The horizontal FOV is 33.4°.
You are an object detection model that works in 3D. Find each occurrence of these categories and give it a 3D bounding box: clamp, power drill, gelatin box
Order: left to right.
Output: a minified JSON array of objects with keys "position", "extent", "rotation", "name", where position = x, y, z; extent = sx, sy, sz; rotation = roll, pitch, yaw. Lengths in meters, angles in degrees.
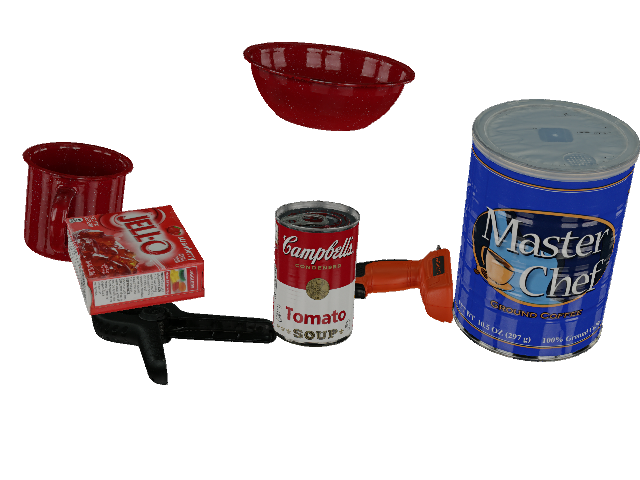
[{"position":[-0.120,0.010,0.686],"extent":[0.073,0.030,0.089],"rotation":[-8,29,-18],"name":"gelatin box"},{"position":[-0.173,0.093,1.099],"extent":[0.210,0.036,0.164],"rotation":[13,19,31],"name":"clamp"},{"position":[0.059,0.058,1.234],"extent":[0.187,0.057,0.184],"rotation":[1,28,6],"name":"power drill"}]

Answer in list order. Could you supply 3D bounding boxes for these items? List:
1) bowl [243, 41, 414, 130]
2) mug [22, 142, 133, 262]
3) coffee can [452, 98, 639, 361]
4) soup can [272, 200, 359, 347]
[{"position":[0.005,-0.142,1.001],"extent":[0.162,0.055,0.162],"rotation":[7,22,-3],"name":"bowl"},{"position":[-0.213,-0.028,0.916],"extent":[0.093,0.081,0.117],"rotation":[8,21,-6],"name":"mug"},{"position":[0.143,-0.007,0.695],"extent":[0.103,0.140,0.103],"rotation":[1,32,-1],"name":"coffee can"},{"position":[-0.005,0.026,0.862],"extent":[0.068,0.102,0.068],"rotation":[2,20,-1],"name":"soup can"}]
